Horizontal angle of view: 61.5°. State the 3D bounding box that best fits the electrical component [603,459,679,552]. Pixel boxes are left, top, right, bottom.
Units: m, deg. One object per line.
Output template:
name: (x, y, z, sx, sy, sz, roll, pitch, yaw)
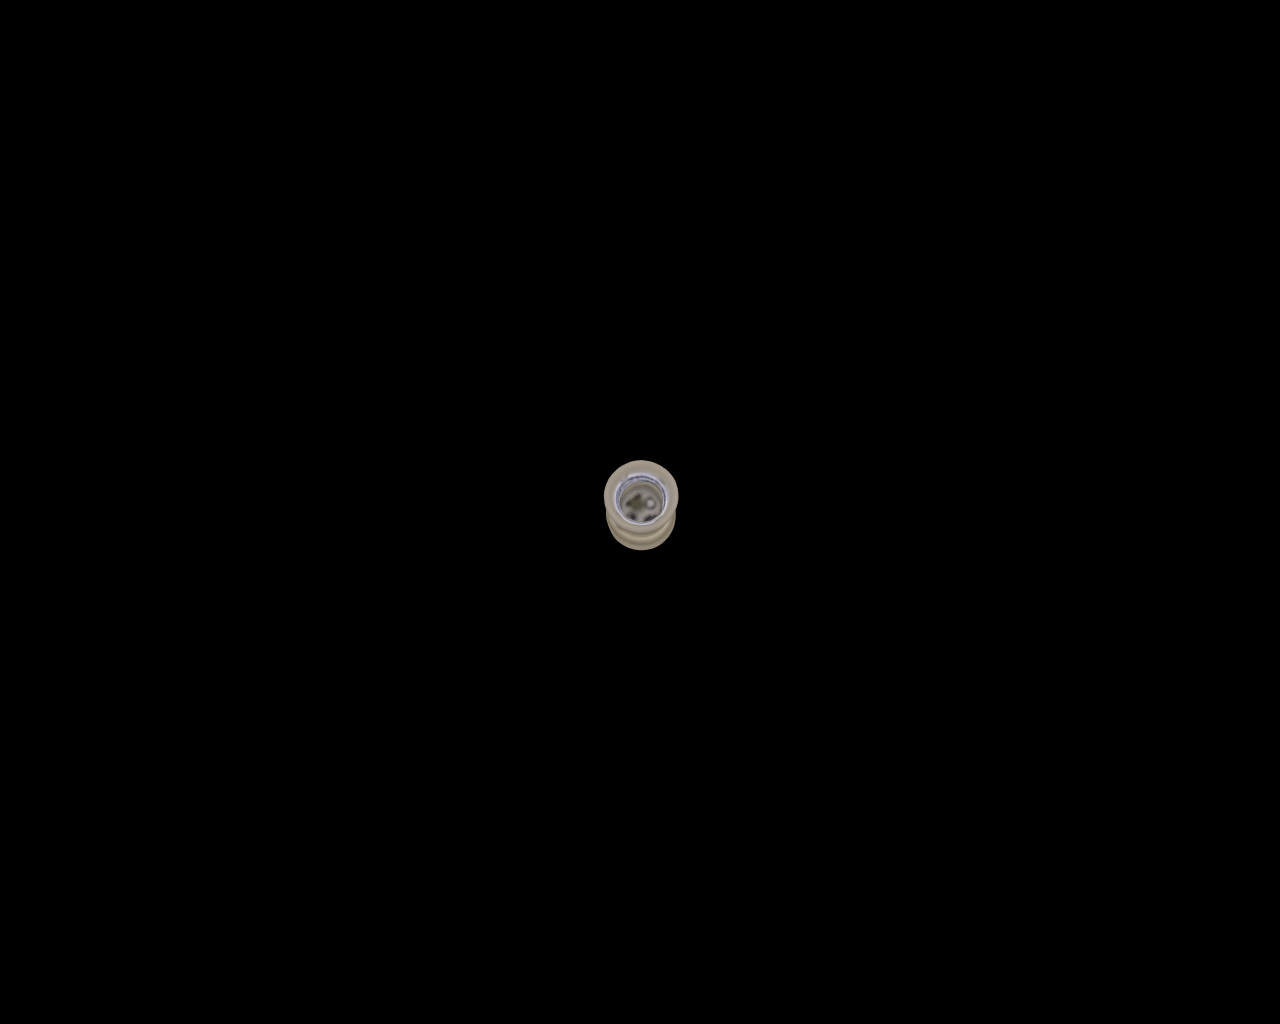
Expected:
electrical component: (0.001, -0.003, 0.650, 0.045, 0.045, 0.055, 0, -16, 0)
